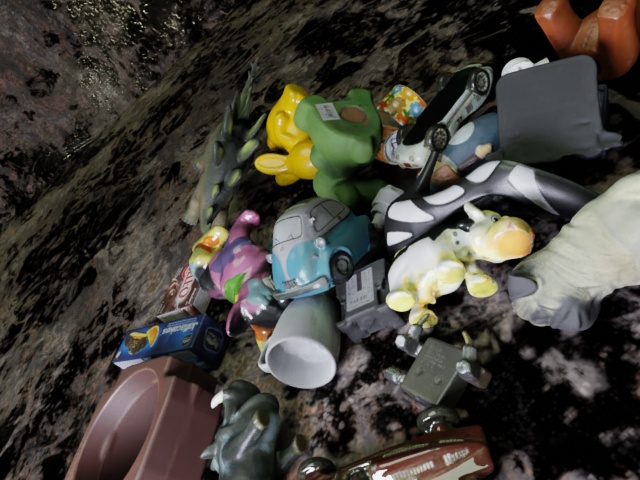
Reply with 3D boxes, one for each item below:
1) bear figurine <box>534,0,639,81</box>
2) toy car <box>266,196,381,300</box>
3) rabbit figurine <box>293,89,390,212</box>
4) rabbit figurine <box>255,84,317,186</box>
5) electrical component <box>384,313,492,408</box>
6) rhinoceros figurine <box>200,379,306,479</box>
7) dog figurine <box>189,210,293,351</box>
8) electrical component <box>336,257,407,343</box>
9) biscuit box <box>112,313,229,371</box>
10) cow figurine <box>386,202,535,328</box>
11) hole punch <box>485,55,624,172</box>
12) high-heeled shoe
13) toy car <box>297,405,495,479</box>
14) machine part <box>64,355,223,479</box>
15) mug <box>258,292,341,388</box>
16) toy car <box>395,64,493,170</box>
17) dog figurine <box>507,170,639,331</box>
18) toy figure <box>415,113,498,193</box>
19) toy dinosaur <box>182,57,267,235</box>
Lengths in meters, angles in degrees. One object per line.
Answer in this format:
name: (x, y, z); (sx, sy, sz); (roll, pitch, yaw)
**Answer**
bear figurine: (0.372, -0.292, 0.642); (0.196, 0.131, 0.120); (-52, 41, -2)
toy car: (-0.001, -0.002, 0.664); (0.109, 0.102, 0.162); (-16, 18, 45)
rabbit figurine: (0.042, -0.112, 0.794); (0.121, 0.170, 0.159); (-20, 57, -22)
rabbit figurine: (-0.040, -0.169, 0.959); (0.162, 0.121, 0.173); (-39, 52, 13)
electrical component: (0.112, 0.120, 0.523); (0.078, 0.045, 0.102); (-49, 33, -11)
rhinoceros figurine: (-0.077, 0.235, 0.580); (0.112, 0.073, 0.190); (-40, 33, 25)
dog figurine: (-0.113, 0.071, 0.768); (0.192, 0.108, 0.219); (-28, 39, 21)
electrical component: (0.061, 0.058, 0.648); (0.075, 0.047, 0.119); (-24, 39, 27)
biscuit box: (-0.230, 0.165, 0.824); (0.203, 0.059, 0.063); (-16, 42, 35)
cow figurine: (0.143, 0.014, 0.562); (0.167, 0.068, 0.098); (-38, 30, 34)
hole punch: (0.270, -0.134, 0.618); (0.142, 0.092, 0.115); (-3, 82, 34)
high-heeled shoe: (0.180, -0.015, 0.598); (0.249, 0.086, 0.145); (24, 99, 42)
toy car: (0.053, 0.215, 0.475); (0.202, 0.053, 0.089); (-31, 31, 20)
machine part: (-0.219, 0.256, 0.666); (0.201, 0.087, 0.201); (-23, 42, 41)
mug: (-0.021, 0.116, 0.649); (0.109, 0.080, 0.107); (-32, 21, 30)
toy car: (0.181, -0.182, 0.782); (0.074, 0.056, 0.202); (14, 61, 52)
dog figurine: (0.267, -0.007, 0.473); (0.172, 0.121, 0.190); (-17, -15, -41)
toy figure: (0.175, -0.099, 0.696); (0.154, 0.058, 0.064); (-41, -11, 4)
toy dinosaur: (-0.171, -0.173, 1.039); (0.198, 0.105, 0.471); (-50, 30, 44)
